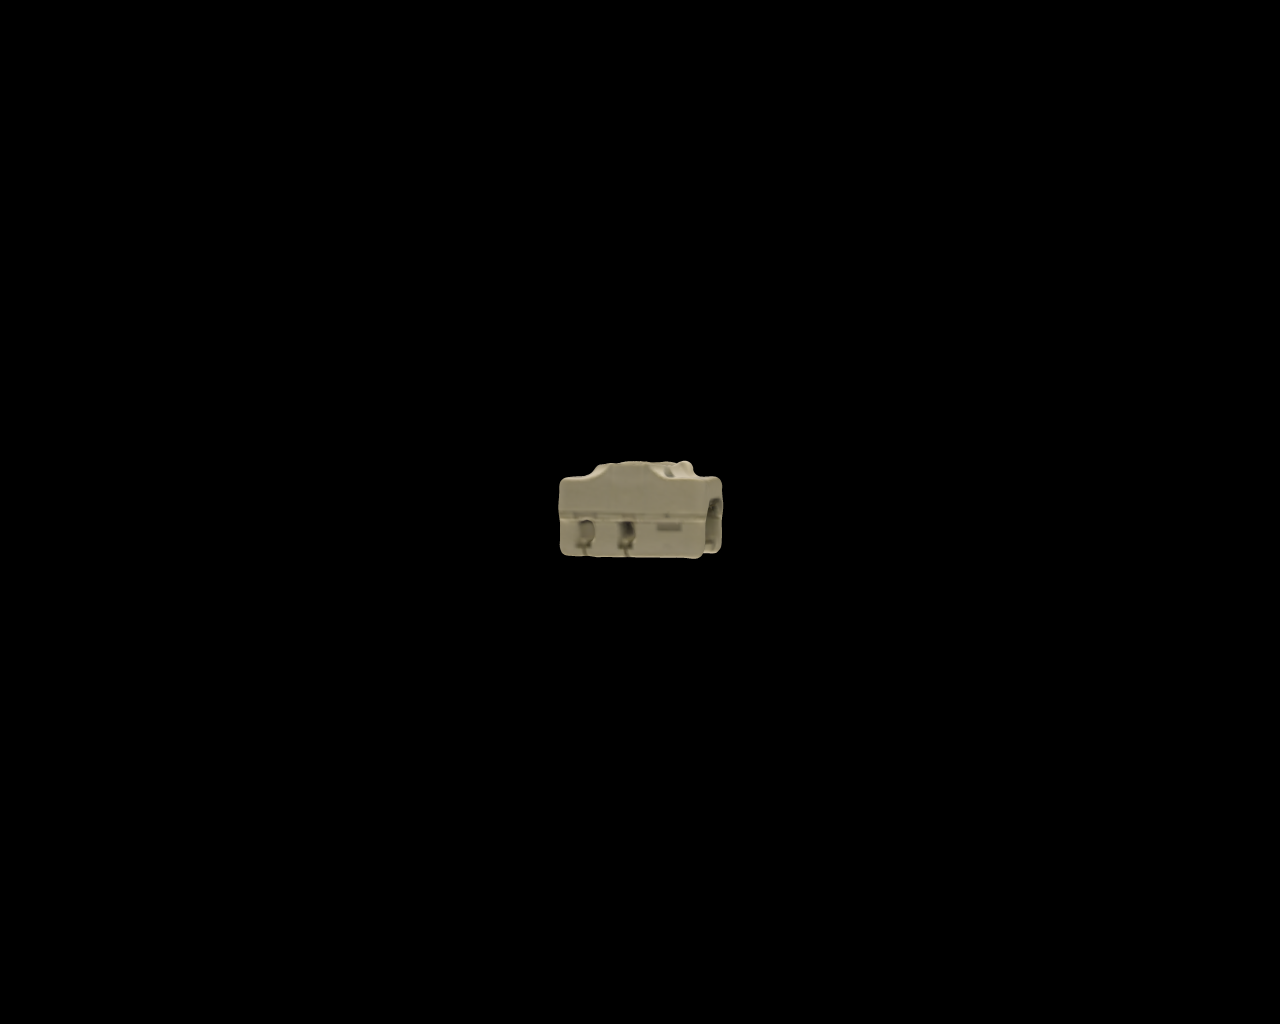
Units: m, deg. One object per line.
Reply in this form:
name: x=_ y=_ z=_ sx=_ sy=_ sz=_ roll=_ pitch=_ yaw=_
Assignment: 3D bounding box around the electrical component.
electrical component: x=0.001 y=-0.003 z=0.650 sx=0.089 sy=0.055 sz=0.050 roll=1 pitch=4 yaw=20
